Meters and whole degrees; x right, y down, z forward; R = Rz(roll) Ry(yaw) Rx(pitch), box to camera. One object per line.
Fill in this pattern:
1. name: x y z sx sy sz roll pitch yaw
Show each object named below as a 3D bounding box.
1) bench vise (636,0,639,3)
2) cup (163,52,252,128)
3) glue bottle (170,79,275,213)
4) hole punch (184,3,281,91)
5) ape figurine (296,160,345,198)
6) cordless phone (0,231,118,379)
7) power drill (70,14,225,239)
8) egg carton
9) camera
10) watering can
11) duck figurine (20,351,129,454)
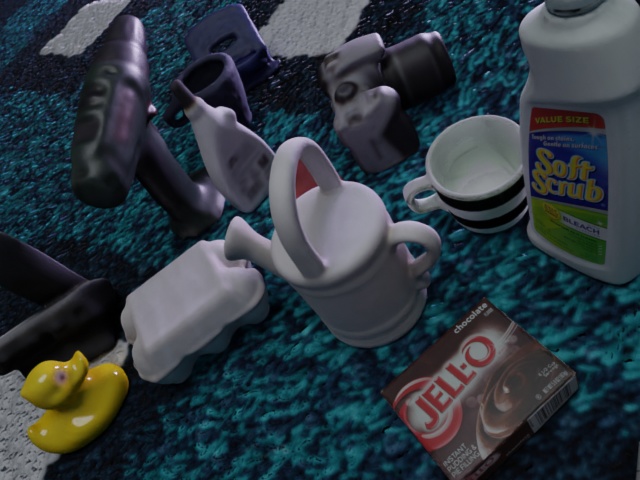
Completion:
1. bench vise: 0.312 -0.358 0.548 0.121 0.220 0.207 6 59 33
2. cup: -0.141 -0.172 0.753 0.118 0.095 0.091 -48 47 -11
3. glue bottle: -0.107 -0.108 0.628 0.037 0.174 0.078 23 69 40
4. hole punch: -0.128 -0.272 0.827 0.108 0.091 0.101 -31 46 5
5. ape figurine: -0.015 -0.062 0.595 0.075 0.092 0.078 26 71 41
6. cordless phone: -0.321 0.068 0.605 0.147 0.186 0.094 -35 46 1
7. power drill: -0.191 -0.110 0.653 0.075 0.209 0.229 -12 50 22
8. egg carton: -0.125 0.069 0.571 0.150 0.070 0.107 -38 46 -2
9. camera: 0.076 -0.168 0.620 0.136 0.101 0.143 -22 47 13
10. watering can: 0.004 0.004 0.460 0.172 0.195 0.101 -23 47 13
11. duck figurine: -0.255 0.156 0.567 0.105 0.086 0.077 -47 46 -10
